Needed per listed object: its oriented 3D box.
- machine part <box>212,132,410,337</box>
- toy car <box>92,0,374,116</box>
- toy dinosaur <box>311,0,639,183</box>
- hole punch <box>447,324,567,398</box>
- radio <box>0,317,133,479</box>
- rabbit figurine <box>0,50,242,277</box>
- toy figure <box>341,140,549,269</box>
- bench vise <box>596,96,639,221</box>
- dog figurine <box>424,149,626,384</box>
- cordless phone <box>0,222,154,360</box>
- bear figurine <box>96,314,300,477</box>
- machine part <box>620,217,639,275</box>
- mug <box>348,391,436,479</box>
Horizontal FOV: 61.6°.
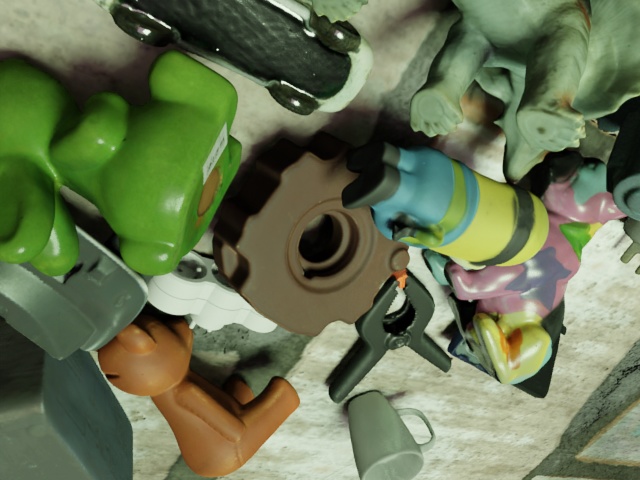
[{"bbox_3d":[-0.001,-0.001,0.469,0.179,0.056,0.179,-12,115,-26],"label":"machine part"},{"bbox_3d":[-0.054,-0.150,0.370,0.201,0.056,0.073,19,125,-28],"label":"toy car"},{"bbox_3d":[0.100,-0.191,0.345,0.404,0.131,0.192,50,59,-27],"label":"toy dinosaur"},{"bbox_3d":[0.231,0.119,0.662,0.142,0.092,0.115,31,75,-33],"label":"hole punch"},{"bbox_3d":[-0.248,0.179,0.512,0.073,0.131,0.229,-16,130,-8],"label":"radio"},{"bbox_3d":[-0.156,-0.051,0.365,0.170,0.121,0.159,21,77,2],"label":"rabbit figurine"},{"bbox_3d":[0.105,-0.024,0.430,0.180,0.089,0.082,21,89,-34],"label":"toy figure"},{"bbox_3d":[0.339,-0.093,0.418,0.224,0.241,0.128,-46,134,-37],"label":"bench vise"},{"bbox_3d":[0.232,0.020,0.541,0.219,0.108,0.191,-28,94,3],"label":"dog figurine"},{"bbox_3d":[-0.179,-0.014,0.426,0.146,0.089,0.184,40,85,-9],"label":"cordless phone"},{"bbox_3d":[-0.133,0.137,0.548,0.120,0.132,0.195,-20,106,43],"label":"bear figurine"},{"bbox_3d":[0.412,-0.060,0.576,0.079,0.079,0.243,10,123,-25],"label":"machine part"},{"bbox_3d":[0.086,0.246,0.690,0.110,0.107,0.080,-25,131,-3],"label":"mug"}]
